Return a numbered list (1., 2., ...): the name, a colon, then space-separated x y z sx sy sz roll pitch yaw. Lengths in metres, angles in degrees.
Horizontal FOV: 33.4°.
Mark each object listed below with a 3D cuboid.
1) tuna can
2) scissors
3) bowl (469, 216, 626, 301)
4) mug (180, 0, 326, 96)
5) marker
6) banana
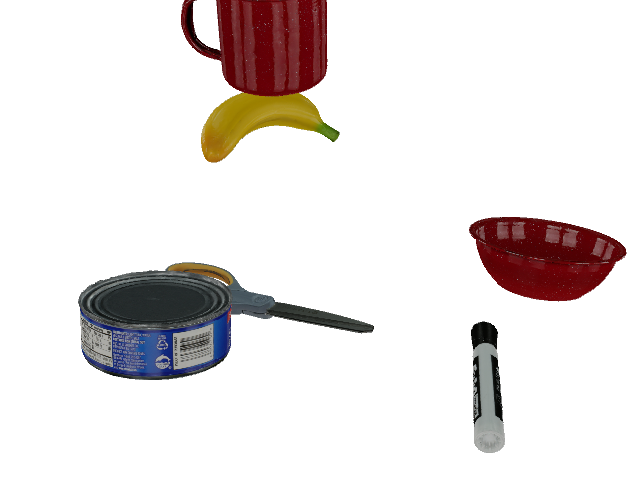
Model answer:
1. tuna can: -0.092 0.047 0.603 0.086 0.034 0.086 1 18 -1
2. scissors: -0.064 0.056 0.819 0.096 0.016 0.202 -27 32 -37
3. bowl: 0.232 0.022 1.115 0.162 0.055 0.162 5 17 -2
4. mug: -0.048 -0.161 0.806 0.117 0.081 0.093 2 34 5
5. marker: 0.110 0.093 0.707 0.020 0.020 0.121 0 31 7
6. banana: -0.057 -0.115 1.016 0.070 0.037 0.197 42 33 22
